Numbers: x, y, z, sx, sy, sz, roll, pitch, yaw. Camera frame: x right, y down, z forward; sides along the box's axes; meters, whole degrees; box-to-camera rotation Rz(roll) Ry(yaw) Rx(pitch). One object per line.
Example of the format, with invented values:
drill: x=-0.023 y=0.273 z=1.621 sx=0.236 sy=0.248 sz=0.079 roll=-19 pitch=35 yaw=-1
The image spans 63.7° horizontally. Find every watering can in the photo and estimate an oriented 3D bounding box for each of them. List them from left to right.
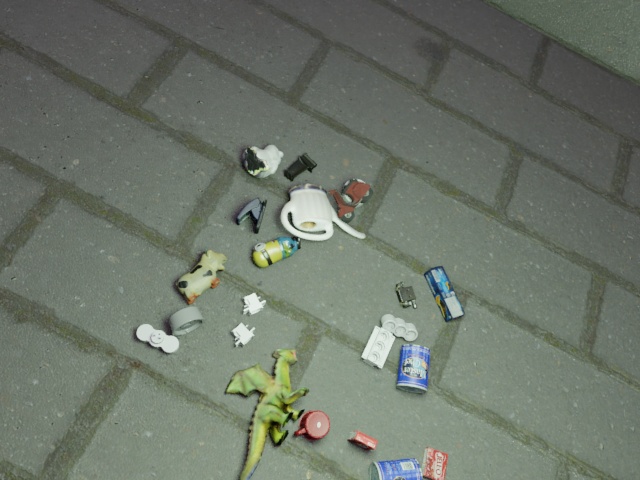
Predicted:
watering can: x=0.006 y=-0.098 z=1.939 sx=0.347 sy=0.102 sz=0.229 roll=4 pitch=62 yaw=-29

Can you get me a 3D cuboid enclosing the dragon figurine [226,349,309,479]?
dragon figurine: x=-0.188 y=0.513 z=1.624 sx=0.245 sy=0.119 sz=0.417 roll=32 pitch=59 yaw=20

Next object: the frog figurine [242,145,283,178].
frog figurine: x=-0.220 y=-0.311 z=1.990 sx=0.138 sy=0.120 sz=0.162 roll=29 pitch=27 yaw=9
